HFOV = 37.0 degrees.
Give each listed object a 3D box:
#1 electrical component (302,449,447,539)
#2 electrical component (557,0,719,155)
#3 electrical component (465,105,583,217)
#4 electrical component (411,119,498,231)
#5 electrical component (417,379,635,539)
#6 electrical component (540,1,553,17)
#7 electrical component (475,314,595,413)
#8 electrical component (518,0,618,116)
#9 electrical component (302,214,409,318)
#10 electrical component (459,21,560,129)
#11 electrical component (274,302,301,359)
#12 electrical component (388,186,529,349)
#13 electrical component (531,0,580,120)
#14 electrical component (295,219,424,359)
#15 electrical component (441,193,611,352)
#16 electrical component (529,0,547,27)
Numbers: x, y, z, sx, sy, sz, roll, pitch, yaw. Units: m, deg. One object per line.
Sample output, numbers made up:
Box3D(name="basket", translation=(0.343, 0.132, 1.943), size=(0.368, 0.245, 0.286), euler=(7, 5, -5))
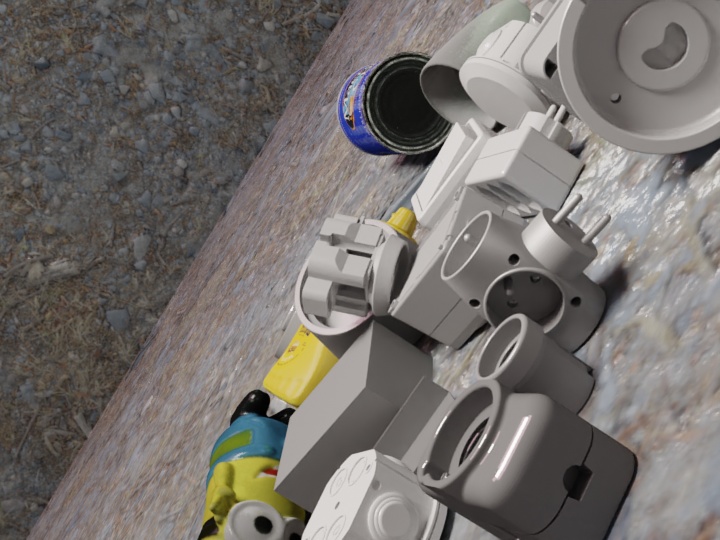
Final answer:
Box3D(name="electrical component", translation=(0.008, 0.141, 0.591), size=(0.080, 0.051, 0.080), euler=(-53, 13, 18))
Box3D(name="electrical component", translation=(0.155, -0.120, 0.562), size=(0.108, 0.108, 0.060), euler=(-53, 7, 19))
Box3D(name="electrical component", translation=(0.118, -0.081, 0.726), size=(0.076, 0.047, 0.066), euler=(-60, 14, -9))
Box3D(name="electrical component", translation=(0.077, -0.058, 0.798), size=(0.096, 0.061, 0.061), euler=(-54, 13, 14))
Box3D(name="electrical component", translation=(0.068, 0.087, 0.480), size=(0.053, 0.059, 0.095), euler=(-60, 13, -15))
Box3D(name="electrical component", translation=(0.168, -0.203, 0.842), size=(0.079, 0.044, 0.077), euler=(-25, 38, 64))
Box3D(name="electrical component", translation=(0.087, 0.050, 0.530), size=(0.040, 0.046, 0.040), euler=(-53, 13, 18))
Box3D(name="electrical component", translation=(0.162, -0.150, 0.670), size=(0.113, 0.078, 0.057), euler=(-55, 15, 7))
Box3D(name="electrical component", translation=(0.000, 0.000, 0.741), size=(0.058, 0.057, 0.078), euler=(86, -160, -50))
Box3D(name="electrical component", translation=(0.120, -0.144, 0.811), size=(0.051, 0.080, 0.080), euler=(-54, 12, -13))
Box3D(name="electrical component", translation=(-0.036, 0.052, 1.003), size=(0.099, 0.064, 0.099), euler=(-63, 0, 0))
Box3D(name="electrical component", translation=(0.066, 0.005, 0.705), size=(0.096, 0.061, 0.061), euler=(-55, 9, 48))
Box3D(name="electrical component", translation=(0.152, -0.161, 0.739), size=(0.083, 0.076, 0.047), euler=(-61, 13, -17))
Box3D(name="electrical component", translation=(0.000, 0.012, 0.812), size=(0.108, 0.060, 0.108), euler=(-22, 49, 28))
Box3D(name="electrical component", translation=(0.096, -0.005, 0.558), size=(0.079, 0.077, 0.044), euler=(-51, 13, 25))
Box3D(name="electrical component", translation=(0.169, -0.215, 0.901), size=(0.035, 0.035, 0.061), euler=(-61, 15, -17))
